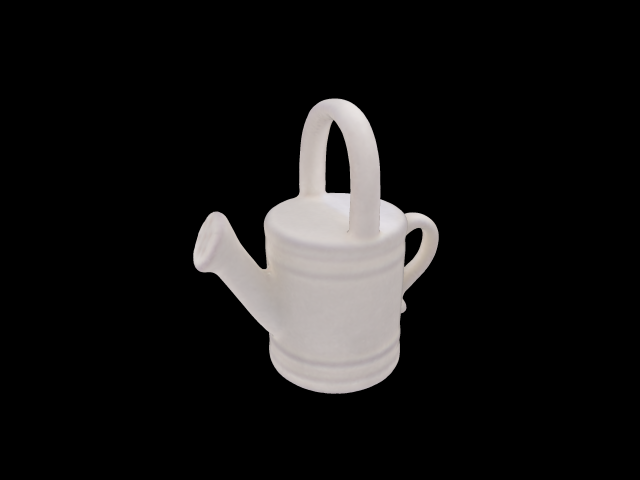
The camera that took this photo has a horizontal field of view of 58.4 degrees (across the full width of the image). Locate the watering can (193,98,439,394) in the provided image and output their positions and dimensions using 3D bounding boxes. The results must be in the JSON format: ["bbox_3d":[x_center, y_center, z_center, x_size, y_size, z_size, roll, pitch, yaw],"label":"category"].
[{"bbox_3d":[0.005,0.002,0.398,0.173,0.194,0.100,-22,32,-39],"label":"watering can"}]
